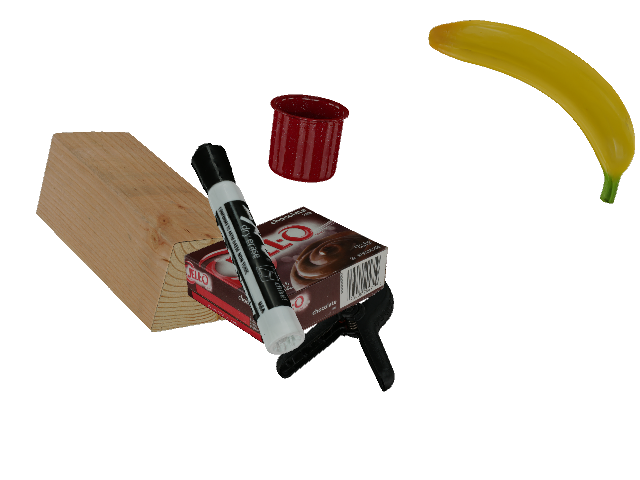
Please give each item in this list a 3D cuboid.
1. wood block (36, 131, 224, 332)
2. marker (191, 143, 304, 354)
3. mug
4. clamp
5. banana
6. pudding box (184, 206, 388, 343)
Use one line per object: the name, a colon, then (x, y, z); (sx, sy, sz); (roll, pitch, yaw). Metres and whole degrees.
wood block: (-0.166, -0.015, 0.980); (0.090, 0.091, 0.206); (-6, 34, -45)
marker: (-0.037, 0.000, 0.518); (0.020, 0.121, 0.020); (-18, -31, -12)
mug: (-0.012, -0.124, 1.272); (0.093, 0.081, 0.117); (17, 26, 19)
clamp: (0.040, 0.088, 1.106); (0.120, 0.171, 0.039); (16, -40, 17)
banana: (0.176, -0.116, 0.822); (0.198, 0.070, 0.037); (42, 8, -1)
pudding box: (-0.023, 0.022, 0.738); (0.113, 0.039, 0.090); (-22, 35, -37)
